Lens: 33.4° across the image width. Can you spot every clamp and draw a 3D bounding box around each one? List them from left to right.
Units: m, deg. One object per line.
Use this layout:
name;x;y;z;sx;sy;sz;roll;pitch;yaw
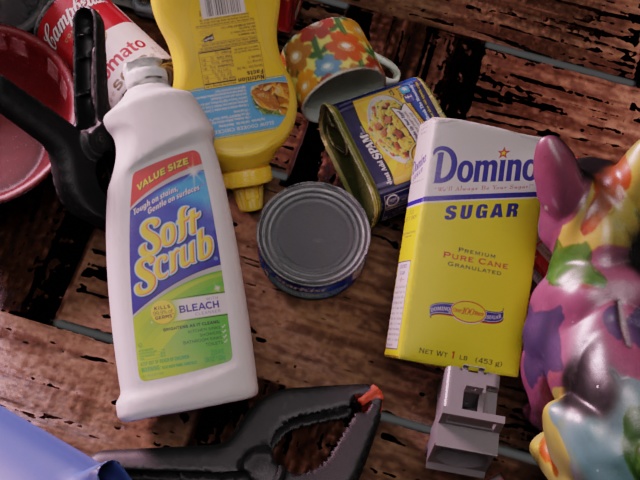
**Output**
clamp;-0.169;-0.083;0.784;0.039;0.171;0.120;7;46;39
clamp;-0.038;0.173;0.729;0.209;0.036;0.165;-26;63;-14

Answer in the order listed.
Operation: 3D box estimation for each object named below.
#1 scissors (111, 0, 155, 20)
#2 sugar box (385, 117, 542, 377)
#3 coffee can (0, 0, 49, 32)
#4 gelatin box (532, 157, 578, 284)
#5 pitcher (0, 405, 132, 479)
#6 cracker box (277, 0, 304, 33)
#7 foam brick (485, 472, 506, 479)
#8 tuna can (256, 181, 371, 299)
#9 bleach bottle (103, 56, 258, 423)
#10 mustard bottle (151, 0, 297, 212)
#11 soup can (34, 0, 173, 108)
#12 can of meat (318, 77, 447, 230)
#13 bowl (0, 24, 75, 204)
scissors;-0.140;-0.180;0.889;0.201;0.016;0.096;1;61;-2
sugar box;0.107;0.005;0.773;0.093;0.048;0.176;10;86;-11
coffee can;-0.281;-0.247;0.867;0.102;0.103;0.140;-14;68;-8
gelatin box;0.188;-0.010;0.823;0.089;0.030;0.073;-34;71;-15
pitcher;-0.229;0.171;0.673;0.243;0.145;0.149;27;68;21
cracker box;-0.103;-0.279;0.897;0.214;0.072;0.164;14;60;4
foam brick;0.097;0.200;0.718;0.078;0.053;0.051;-26;70;-11
tuna can;-0.005;0.001;0.809;0.086;0.034;0.086;1;67;-2
bleach bottle;-0.112;-0.005;0.755;0.102;0.068;0.251;-10;83;-9
mustard bottle;-0.068;-0.116;0.813;0.096;0.058;0.191;-11;99;-13
soup can;-0.168;-0.147;0.848;0.102;0.068;0.068;43;72;14
can of meat;0.057;-0.070;0.830;0.084;0.057;0.102;-21;70;-13
bowl;-0.263;-0.086;0.825;0.162;0.055;0.162;1;67;-2
